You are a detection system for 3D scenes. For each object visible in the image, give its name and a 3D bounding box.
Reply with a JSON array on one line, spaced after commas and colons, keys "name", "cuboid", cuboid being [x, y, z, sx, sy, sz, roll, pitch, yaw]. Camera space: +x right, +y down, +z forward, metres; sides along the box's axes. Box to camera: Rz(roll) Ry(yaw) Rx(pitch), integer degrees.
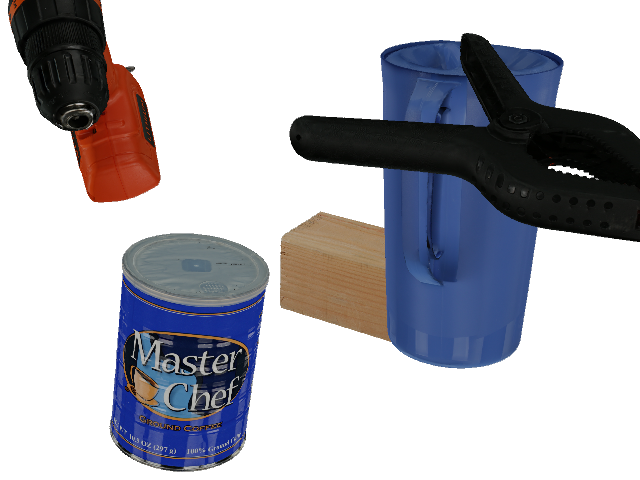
[{"name": "coffee can", "cuboid": [-0.096, 0.079, 0.770, 0.102, 0.140, 0.103, 7, 24, -3]}, {"name": "power drill", "cuboid": [-0.148, -0.104, 0.674, 0.057, 0.184, 0.187, -14, -31, -5]}, {"name": "pitcher", "cuboid": [0.104, -0.026, 0.816, 0.149, 0.243, 0.145, -7, 22, -19]}, {"name": "wood block", "cuboid": [0.066, 0.045, 1.152, 0.206, 0.091, 0.090, 16, 28, 27]}, {"name": "clamp", "cuboid": [0.097, -0.050, 0.590, 0.164, 0.036, 0.210, -27, 43, -28]}]
